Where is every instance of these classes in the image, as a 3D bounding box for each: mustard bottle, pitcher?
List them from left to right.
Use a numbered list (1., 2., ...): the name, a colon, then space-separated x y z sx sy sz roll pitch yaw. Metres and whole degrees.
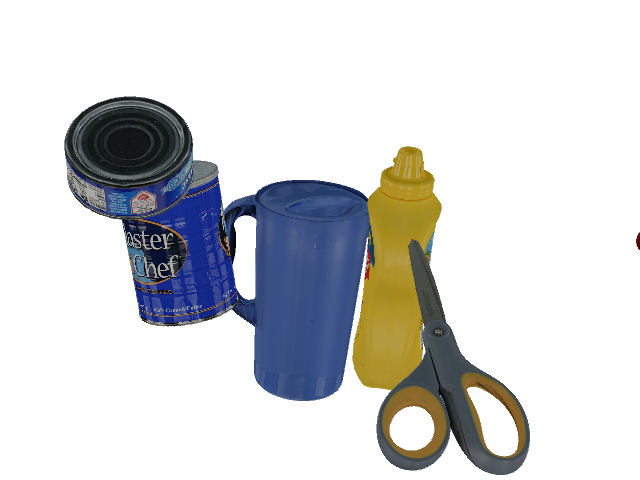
1. pitcher: -0.028 0.058 1.239 0.149 0.243 0.144 24 28 38
2. mustard bottle: 0.062 0.017 0.849 0.058 0.192 0.096 8 27 7

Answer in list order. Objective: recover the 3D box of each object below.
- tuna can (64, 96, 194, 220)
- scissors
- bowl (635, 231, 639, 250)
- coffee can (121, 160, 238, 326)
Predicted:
1. tuna can: -0.128 -0.057 0.717 0.086 0.086 0.034 0 -39 -6
2. scissors: 0.059 0.071 0.666 0.096 0.016 0.202 -15 41 -15
3. bowl: 0.410 0.027 1.109 0.162 0.055 0.162 -3 22 1
4. coffee can: -0.142 0.001 1.061 0.103 0.140 0.103 -7 18 2
